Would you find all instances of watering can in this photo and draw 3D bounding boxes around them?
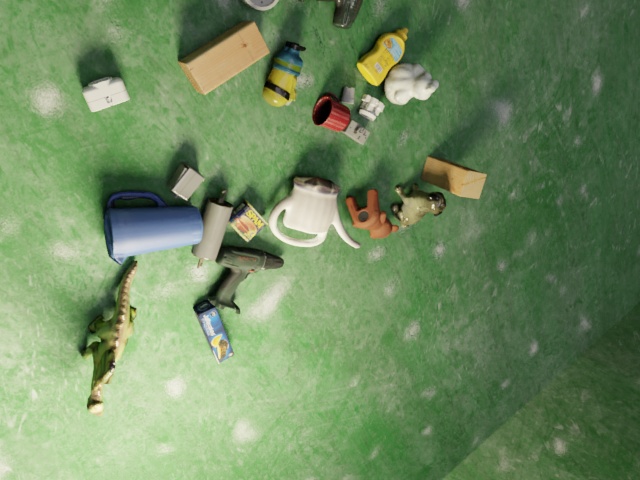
[{"bbox_3d":[0.005,-0.082,1.623,0.347,0.105,0.222,8,105,-31],"label":"watering can"}]

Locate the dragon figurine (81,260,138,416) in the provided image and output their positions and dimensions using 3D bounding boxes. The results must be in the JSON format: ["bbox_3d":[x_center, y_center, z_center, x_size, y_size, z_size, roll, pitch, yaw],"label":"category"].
[{"bbox_3d":[-0.548,0.279,1.370,0.122,0.246,0.406,13,105,-28],"label":"dragon figurine"}]

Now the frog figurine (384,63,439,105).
[{"bbox_3d":[0.279,-0.478,1.590,0.138,0.161,0.121,-50,124,-3],"label":"frog figurine"}]
